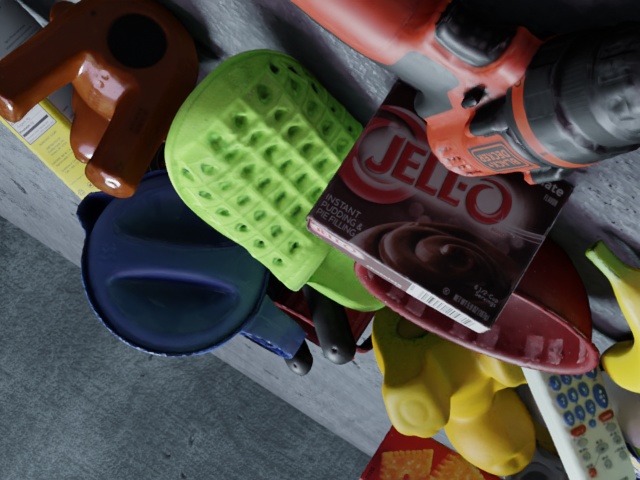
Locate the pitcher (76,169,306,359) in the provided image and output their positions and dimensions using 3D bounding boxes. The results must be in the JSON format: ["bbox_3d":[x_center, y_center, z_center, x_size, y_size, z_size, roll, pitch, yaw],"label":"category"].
[{"bbox_3d":[-0.100,0.039,0.855,0.243,0.145,0.149,112,144,-80],"label":"pitcher"}]

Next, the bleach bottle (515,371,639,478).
[{"bbox_3d":[0.238,0.143,0.790,0.102,0.068,0.251,46,165,-24],"label":"bleach bottle"}]

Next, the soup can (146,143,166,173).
[{"bbox_3d":[-0.117,-0.056,0.907,0.068,0.068,0.102,33,168,1],"label":"soup can"}]

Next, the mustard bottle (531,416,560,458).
[{"bbox_3d":[0.177,0.146,0.962,0.192,0.058,0.096,25,167,35],"label":"mustard bottle"}]

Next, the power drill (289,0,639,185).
[{"bbox_3d":[0.041,-0.091,0.413,0.187,0.057,0.185,36,167,-13],"label":"power drill"}]

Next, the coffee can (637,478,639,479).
[{"bbox_3d":[0.304,0.223,0.835,0.102,0.102,0.141,41,165,-31],"label":"coffee can"}]

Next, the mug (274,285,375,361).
[{"bbox_3d":[0.019,0.055,0.951,0.117,0.081,0.093,41,165,-30],"label":"mug"}]

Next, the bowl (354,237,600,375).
[{"bbox_3d":[0.104,0.025,0.666,0.162,0.055,0.162,23,164,7],"label":"bowl"}]

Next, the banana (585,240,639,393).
[{"bbox_3d":[0.199,0.059,0.647,0.070,0.037,0.197,52,176,30],"label":"banana"}]

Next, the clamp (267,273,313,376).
[{"bbox_3d":[-0.056,0.038,1.041,0.210,0.036,0.164,41,-156,-2],"label":"clamp"}]

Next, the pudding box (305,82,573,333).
[{"bbox_3d":[0.062,-0.016,0.567,0.113,0.090,0.039,32,169,3],"label":"pudding box"}]

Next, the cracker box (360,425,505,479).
[{"bbox_3d":[0.157,0.251,0.908,0.214,0.072,0.164,26,167,35],"label":"cracker box"}]

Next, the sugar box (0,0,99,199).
[{"bbox_3d":[-0.219,-0.118,0.828,0.176,0.048,0.093,45,-157,-16],"label":"sugar box"}]

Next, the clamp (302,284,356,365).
[{"bbox_3d":[-0.005,0.001,0.815,0.120,0.039,0.171,-54,-58,-75],"label":"clamp"}]
